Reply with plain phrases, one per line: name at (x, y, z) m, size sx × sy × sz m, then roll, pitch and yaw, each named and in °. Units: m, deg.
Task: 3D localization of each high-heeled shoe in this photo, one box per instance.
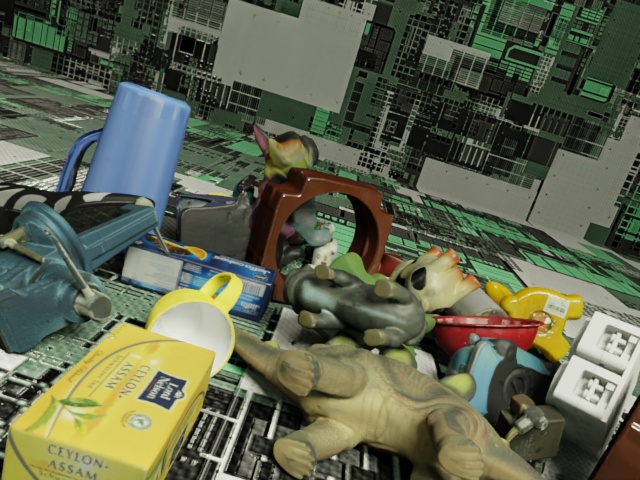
high-heeled shoe at (-0.352, -0.049, 0.739) m, size 0.249 × 0.086 × 0.145 m, roll -13°, pitch 43°, yaw -8°

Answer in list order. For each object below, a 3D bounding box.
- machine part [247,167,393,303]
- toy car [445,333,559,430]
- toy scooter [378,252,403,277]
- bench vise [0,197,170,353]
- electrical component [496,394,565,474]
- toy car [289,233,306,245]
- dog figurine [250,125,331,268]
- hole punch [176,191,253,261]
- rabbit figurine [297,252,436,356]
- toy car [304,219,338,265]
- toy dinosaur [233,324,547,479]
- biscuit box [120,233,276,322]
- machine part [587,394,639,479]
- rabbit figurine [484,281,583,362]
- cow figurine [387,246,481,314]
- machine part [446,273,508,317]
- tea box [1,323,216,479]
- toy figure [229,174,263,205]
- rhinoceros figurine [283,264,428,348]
machine part at (-0.002, -0.003, 0.840) m, size 0.201 × 0.200 × 0.087 m, roll 9°, pitch 15°, yaw -28°
toy car at (0.211, 0.172, 0.659) m, size 0.161 × 0.109 × 0.103 m, roll 18°, pitch -5°, yaw -31°
toy scooter at (0.150, 0.069, 1.004) m, size 0.184 × 0.075 × 0.135 m, roll 24°, pitch 9°, yaw 27°
bench vise at (-0.265, 0.013, 0.594) m, size 0.224 × 0.128 × 0.240 m, roll 2°, pitch 28°, yaw 36°
electrical component at (0.211, 0.207, 0.548) m, size 0.078 × 0.102 × 0.045 m, roll 4°, pitch 22°, yaw -11°
toy car at (-0.099, -0.043, 1.162) m, size 0.089 × 0.053 × 0.202 m, roll 0°, pitch 24°, yaw -40°
dog figurine at (-0.078, -0.076, 0.891) m, size 0.191 × 0.219 × 0.109 m, roll -27°, pitch 36°, yaw -8°
hole punch at (-0.172, -0.014, 0.844) m, size 0.116 × 0.142 × 0.092 m, roll -4°, pitch 19°, yaw -25°
rabbit figurine at (0.078, 0.099, 0.747) m, size 0.159 × 0.121 × 0.170 m, roll 28°, pitch 3°, yaw 22°
toy car at (0.003, 0.014, 1.026) m, size 0.056 × 0.073 × 0.202 m, roll 13°, pitch 16°, yaw -4°
toy dinosaur at (0.033, 0.155, 0.536) m, size 0.472 × 0.105 × 0.198 m, roll 22°, pitch 9°, yaw 25°
biscuit box at (-0.165, 0.050, 0.745) m, size 0.203 × 0.059 × 0.063 m, roll 17°, pitch 15°, yaw -3°
machine part at (0.311, 0.207, 0.519) m, size 0.056 × 0.179 × 0.179 m, roll 31°, pitch 20°, yaw 33°
rabbit figurine at (0.372, 0.141, 0.975) m, size 0.163 × 0.121 × 0.173 m, roll 12°, pitch -1°, yaw 15°
cow figurine at (0.152, 0.071, 0.830) m, size 0.085 × 0.127 × 0.195 m, roll 55°, pitch -3°, yaw -5°
machine part at (0.262, 0.119, 0.941) m, size 0.079 × 0.079 × 0.243 m, roll 14°, pitch 15°, yaw -12°
tea box at (-0.156, 0.139, 0.429) m, size 0.098 × 0.068 × 0.170 m, roll 16°, pitch 14°, yaw -1°
toy figure at (-0.132, -0.070, 1.039) m, size 0.089 × 0.180 × 0.082 m, roll -31°, pitch 80°, yaw -24°
rhinoceros figurine at (0.031, 0.068, 0.615) m, size 0.191 × 0.073 × 0.112 m, roll 11°, pitch 1°, yaw 37°
